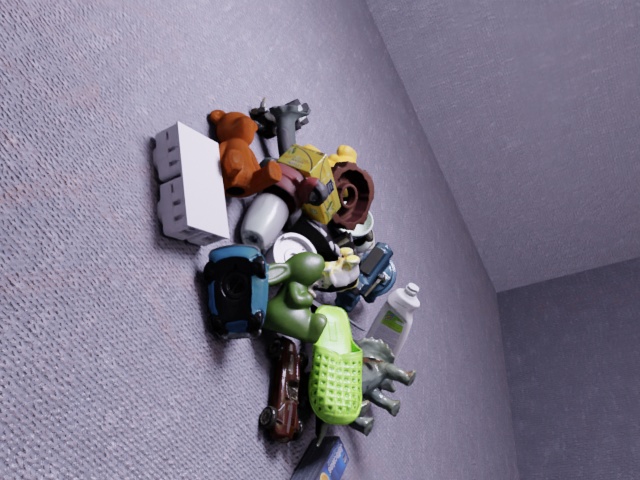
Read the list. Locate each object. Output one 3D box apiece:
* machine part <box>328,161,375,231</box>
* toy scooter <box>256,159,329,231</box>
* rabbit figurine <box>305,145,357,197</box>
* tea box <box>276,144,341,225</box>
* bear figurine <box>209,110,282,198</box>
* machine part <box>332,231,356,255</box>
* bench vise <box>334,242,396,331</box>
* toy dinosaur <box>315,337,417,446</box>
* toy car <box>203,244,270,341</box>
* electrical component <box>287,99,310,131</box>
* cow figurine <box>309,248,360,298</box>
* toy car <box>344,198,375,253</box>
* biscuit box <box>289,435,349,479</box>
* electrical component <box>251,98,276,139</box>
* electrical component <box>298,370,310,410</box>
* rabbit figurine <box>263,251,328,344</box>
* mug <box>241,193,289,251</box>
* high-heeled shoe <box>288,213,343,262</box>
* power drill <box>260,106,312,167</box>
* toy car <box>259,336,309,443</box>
[{"bbox_3d":[0.062,-0.112,1.367,0.179,0.056,0.179,-7,100,-43],"label":"machine part"},{"bbox_3d":[-0.078,-0.100,1.126,0.135,0.184,0.075,40,49,-15],"label":"toy scooter"},{"bbox_3d":[0.007,-0.186,1.446,0.173,0.122,0.162,27,58,-39],"label":"rabbit figurine"},{"bbox_3d":[-0.023,-0.122,1.201,0.068,0.098,0.169,-50,144,-26],"label":"tea box"},{"bbox_3d":[-0.153,-0.186,1.057,0.120,0.132,0.196,16,62,-32],"label":"bear figurine"},{"bbox_3d":[0.061,0.018,1.437,0.039,0.084,0.138,58,7,28],"label":"machine part"},{"bbox_3d":[0.119,0.121,1.379,0.223,0.129,0.240,-64,159,-12],"label":"bench vise"},{"bbox_3d":[0.068,0.313,1.168,0.404,0.192,0.131,-1,109,-51],"label":"toy dinosaur"},{"bbox_3d":[-0.134,0.090,0.933,0.103,0.109,0.161,32,51,-80],"label":"toy car"},{"bbox_3d":[-0.066,-0.336,1.439,0.074,0.048,0.119,62,25,-20],"label":"electrical component"},{"bbox_3d":[0.011,0.087,1.221,0.068,0.167,0.098,-135,-146,-55],"label":"cow figurine"},{"bbox_3d":[0.107,-0.061,1.577,0.056,0.074,0.201,6,68,-60],"label":"toy car"},{"bbox_3d":[-0.009,0.442,0.989,0.059,0.063,0.202,69,24,-8],"label":"biscuit box"},{"bbox_3d":[-0.125,-0.289,1.284,0.102,0.045,0.078,26,49,-58],"label":"electrical component"},{"bbox_3d":[-0.036,0.293,1.085,0.063,0.021,0.094,59,27,-25],"label":"electrical component"},{"bbox_3d":[-0.057,0.098,1.044,0.159,0.121,0.170,21,78,-10],"label":"rabbit figurine"},{"bbox_3d":[-0.119,-0.023,1.086,0.107,0.081,0.109,-63,163,-47],"label":"mug"},{"bbox_3d":[-0.003,-0.004,1.308,0.248,0.086,0.145,62,19,-25],"label":"high-heeled shoe"},{"bbox_3d":[-0.065,-0.210,1.283,0.232,0.086,0.207,-6,102,-60],"label":"power drill"},{"bbox_3d":[-0.061,0.273,1.003,0.089,0.053,0.202,39,41,-34],"label":"toy car"}]
